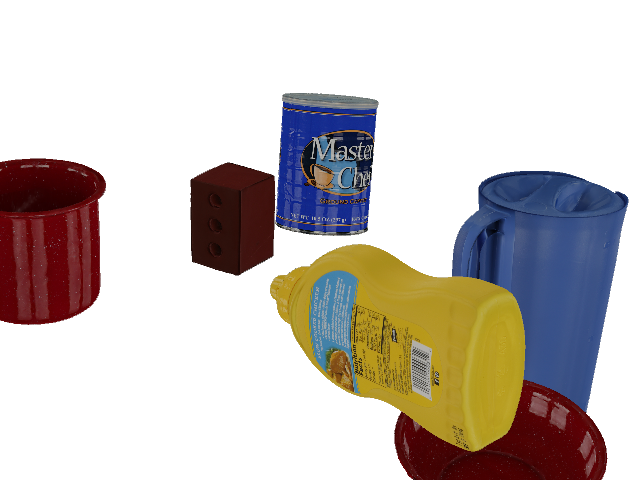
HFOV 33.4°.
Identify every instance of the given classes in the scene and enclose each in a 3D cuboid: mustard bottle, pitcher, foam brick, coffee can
[{"bbox_3d":[0.036,0.054,0.667,0.058,0.096,0.192,-20,26,-39],"label":"mustard bottle"},{"bbox_3d":[0.198,0.065,1.000,0.149,0.243,0.145,5,21,9],"label":"pitcher"},{"bbox_3d":[-0.074,-0.019,0.904,0.053,0.078,0.051,15,26,31],"label":"foam brick"},{"bbox_3d":[0.006,-0.084,1.148,0.103,0.140,0.103,4,12,-1],"label":"coffee can"}]

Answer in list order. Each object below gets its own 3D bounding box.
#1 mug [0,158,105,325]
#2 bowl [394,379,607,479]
[{"bbox_3d":[-0.194,0.004,0.682,0.117,0.081,0.093,-14,31,-32],"label":"mug"},{"bbox_3d":[0.137,0.175,0.832,0.162,0.055,0.162,0,32,0],"label":"bowl"}]
